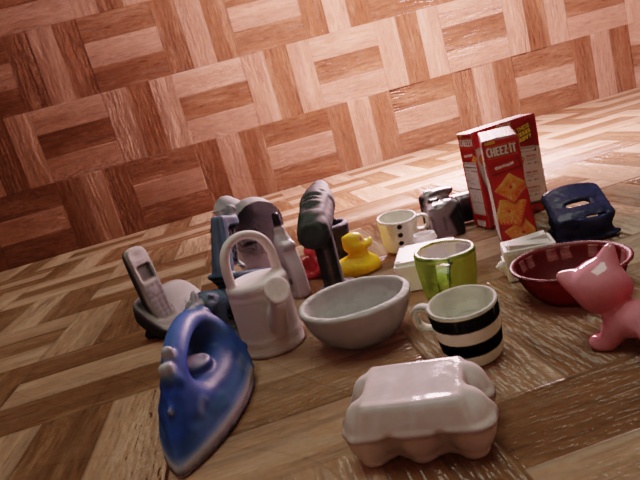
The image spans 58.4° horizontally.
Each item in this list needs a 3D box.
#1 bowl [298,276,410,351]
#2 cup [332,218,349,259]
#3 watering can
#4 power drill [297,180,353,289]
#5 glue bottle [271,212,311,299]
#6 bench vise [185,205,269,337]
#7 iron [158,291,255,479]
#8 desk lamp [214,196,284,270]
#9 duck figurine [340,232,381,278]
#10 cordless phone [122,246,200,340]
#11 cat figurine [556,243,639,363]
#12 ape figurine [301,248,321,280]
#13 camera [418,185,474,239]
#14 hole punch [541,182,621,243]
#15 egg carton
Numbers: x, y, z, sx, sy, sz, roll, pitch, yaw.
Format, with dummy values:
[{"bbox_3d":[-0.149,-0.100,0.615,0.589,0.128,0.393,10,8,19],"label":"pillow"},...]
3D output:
[{"bbox_3d":[0.057,0.114,0.838,0.167,0.075,0.167,-15,13,4],"label":"bowl"},{"bbox_3d":[0.029,0.006,1.294,0.091,0.095,0.118,-14,13,5],"label":"cup"},{"bbox_3d":[-0.091,0.079,0.895,0.172,0.194,0.101,-4,17,43],"label":"watering can"},{"bbox_3d":[0.010,0.004,1.064,0.075,0.208,0.229,-14,13,9],"label":"power drill"},{"bbox_3d":[-0.066,0.028,1.130,0.037,0.173,0.078,-22,14,-27],"label":"glue bottle"},{"bbox_3d":[-0.156,0.056,1.010,0.121,0.220,0.207,-12,13,15],"label":"bench vise"},{"bbox_3d":[-0.164,0.165,0.731,0.118,0.141,0.258,-15,13,3],"label":"iron"},{"bbox_3d":[-0.157,0.007,1.238,0.118,0.214,0.202,-22,14,-28],"label":"desk lamp"},{"bbox_3d":[0.067,0.027,1.174,0.104,0.086,0.077,-17,13,-8],"label":"duck figurine"},{"bbox_3d":[-0.308,0.089,1.130,0.094,0.185,0.148,-9,14,28],"label":"cordless phone"},{"bbox_3d":[0.330,0.064,0.629,0.067,0.118,0.127,-21,14,-23],"label":"cat figurine"},{"bbox_3d":[-0.011,0.035,1.222,0.076,0.092,0.077,-19,13,-16],"label":"ape figurine"},{"bbox_3d":[0.301,-0.074,1.300,0.136,0.101,0.143,-15,13,3],"label":"camera"},{"bbox_3d":[0.463,-0.049,1.022,0.108,0.091,0.101,-14,13,8],"label":"hole punch"},{"bbox_3d":[0.099,0.168,0.566,0.150,0.069,0.107,-12,13,15],"label":"egg carton"}]
